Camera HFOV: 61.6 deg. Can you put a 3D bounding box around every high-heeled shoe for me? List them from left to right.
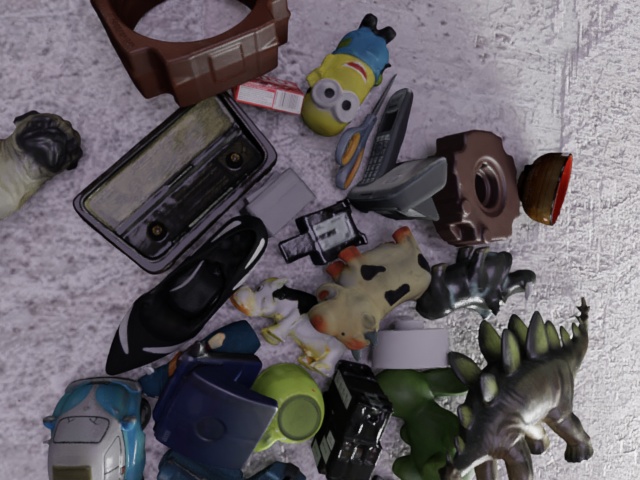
[{"bbox_3d":[-0.155,0.070,0.628,0.086,0.145,0.249,43,74,-10],"label":"high-heeled shoe"}]

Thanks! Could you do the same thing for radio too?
[{"bbox_3d":[-0.171,-0.071,0.668,0.131,0.073,0.229,47,75,-10],"label":"radio"}]

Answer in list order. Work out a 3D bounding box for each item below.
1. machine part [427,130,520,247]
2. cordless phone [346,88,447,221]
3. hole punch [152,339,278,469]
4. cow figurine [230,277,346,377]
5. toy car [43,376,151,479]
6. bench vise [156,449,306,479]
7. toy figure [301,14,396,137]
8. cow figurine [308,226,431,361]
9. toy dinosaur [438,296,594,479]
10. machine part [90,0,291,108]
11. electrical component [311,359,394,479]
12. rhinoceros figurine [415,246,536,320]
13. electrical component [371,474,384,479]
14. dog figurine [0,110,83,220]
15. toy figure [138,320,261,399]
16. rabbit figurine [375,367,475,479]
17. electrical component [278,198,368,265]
[{"bbox_3d":[0.225,-0.074,0.774,0.179,0.056,0.179,6,80,-40],"label":"machine part"},{"bbox_3d":[0.116,-0.121,0.721,0.089,0.147,0.184,17,85,-23],"label":"cordless phone"},{"bbox_3d":[-0.121,0.196,0.619,0.115,0.092,0.142,15,116,-35],"label":"hole punch"},{"bbox_3d":[-0.033,0.096,0.705,0.167,0.068,0.098,42,70,-15],"label":"cow figurine"},{"bbox_3d":[-0.256,0.240,0.599,0.109,0.103,0.161,1,89,3],"label":"toy car"},{"bbox_3d":[-0.120,0.362,0.626,0.223,0.129,0.240,34,60,-5],"label":"bench vise"},{"bbox_3d":[0.041,-0.222,0.741,0.082,0.089,0.180,25,69,9],"label":"toy figure"},{"bbox_3d":[0.067,0.069,0.694,0.195,0.085,0.127,-21,68,-34],"label":"cow figurine"},{"bbox_3d":[0.283,0.198,0.719,0.471,0.105,0.198,-14,86,-45],"label":"toy dinosaur"},{"bbox_3d":[-0.153,-0.269,0.643,0.201,0.087,0.201,-28,70,-14],"label":"machine part"},{"bbox_3d":[0.036,0.238,0.687,0.058,0.115,0.134,17,103,-14],"label":"electrical component"},{"bbox_3d":[0.228,0.065,0.786,0.190,0.073,0.112,-11,89,-17],"label":"rhinoceros figurine"},{"bbox_3d":[0.100,0.382,0.745,0.102,0.045,0.078,31,60,-15],"label":"electrical component"},{"bbox_3d":[-0.389,-0.087,0.600,0.172,0.121,0.190,35,64,-16],"label":"dog figurine"},{"bbox_3d":[-0.150,0.153,0.667,0.154,0.058,0.064,-29,117,-19],"label":"toy figure"},{"bbox_3d":[0.148,0.237,0.731,0.159,0.121,0.170,-37,87,-20],"label":"rabbit figurine"},{"bbox_3d":[-0.002,-0.002,0.731,0.119,0.048,0.074,-28,95,-16],"label":"electrical component"}]
